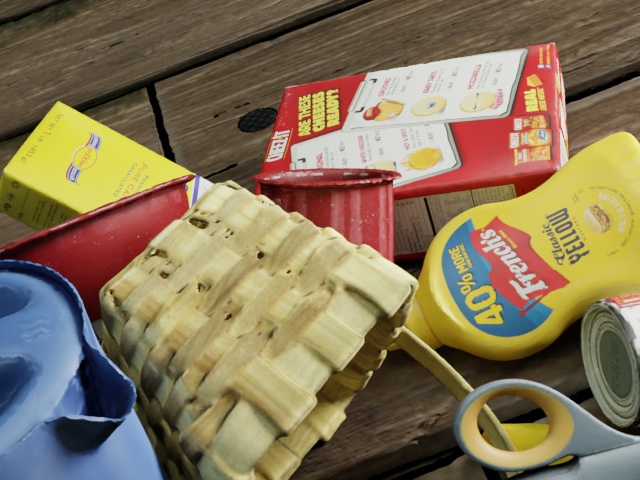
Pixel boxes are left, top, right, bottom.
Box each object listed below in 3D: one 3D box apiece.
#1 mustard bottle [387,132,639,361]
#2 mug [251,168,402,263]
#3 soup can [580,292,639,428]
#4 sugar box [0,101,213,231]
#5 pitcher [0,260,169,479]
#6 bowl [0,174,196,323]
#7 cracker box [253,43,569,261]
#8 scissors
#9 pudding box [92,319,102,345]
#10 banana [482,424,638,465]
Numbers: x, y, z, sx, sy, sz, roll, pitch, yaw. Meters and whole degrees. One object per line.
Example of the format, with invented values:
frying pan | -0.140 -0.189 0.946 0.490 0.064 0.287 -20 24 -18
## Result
mustard bottle | 0.122 0.019 0.647 0.192 0.058 0.096 -28 69 12
mug | -0.004 0.001 0.657 0.117 0.081 0.093 -9 12 -40
soup can | 0.196 0.055 0.551 0.102 0.068 0.068 -10 36 -10
sugar box | -0.129 -0.020 0.754 0.176 0.048 0.093 26 42 -5
pitcher | -0.131 0.138 0.484 0.145 0.243 0.149 -33 39 -17
bowl | -0.136 0.017 0.607 0.162 0.055 0.162 -23 5 2
cracker box | 0.071 -0.059 0.775 0.214 0.072 0.164 -8 38 17
scissors | 0.150 0.086 0.504 0.201 0.096 0.016 -26 -4 -7
pudding box | -0.085 0.057 0.687 0.113 0.090 0.039 -32 40 -15
banana | 0.181 0.112 0.549 0.198 0.037 0.069 -6 10 13
